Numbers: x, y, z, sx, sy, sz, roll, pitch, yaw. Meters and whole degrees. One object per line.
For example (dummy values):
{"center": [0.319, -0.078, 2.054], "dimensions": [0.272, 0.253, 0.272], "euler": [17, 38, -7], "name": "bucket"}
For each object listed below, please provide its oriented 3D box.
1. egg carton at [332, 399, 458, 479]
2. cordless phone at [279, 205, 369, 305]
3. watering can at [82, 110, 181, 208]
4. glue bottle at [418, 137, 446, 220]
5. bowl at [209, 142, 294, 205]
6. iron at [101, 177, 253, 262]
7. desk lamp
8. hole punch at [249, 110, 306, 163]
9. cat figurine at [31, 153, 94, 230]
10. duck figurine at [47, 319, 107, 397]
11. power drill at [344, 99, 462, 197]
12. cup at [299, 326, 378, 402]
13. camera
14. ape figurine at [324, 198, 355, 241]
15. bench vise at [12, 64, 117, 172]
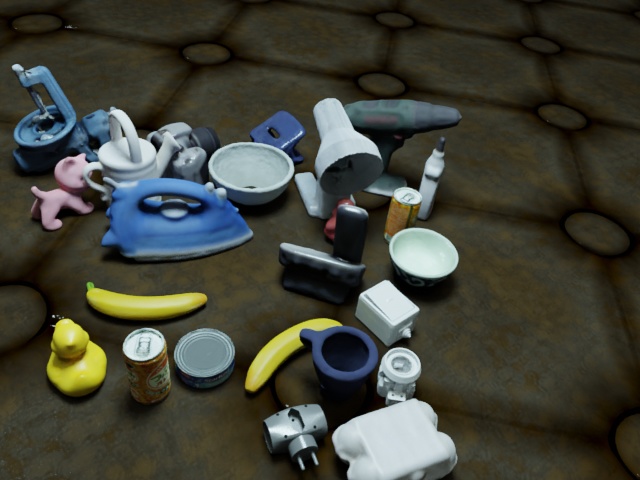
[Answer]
{"center": [0.097, 0.271, 0.740], "dimensions": [0.150, 0.069, 0.107], "euler": [-12, 46, -21], "name": "egg carton"}
{"center": [0.009, 0.003, 0.937], "dimensions": [0.147, 0.185, 0.094], "euler": [13, 42, 6], "name": "cordless phone"}
{"center": [-0.342, -0.149, 1.042], "dimensions": [0.100, 0.194, 0.173], "euler": [26, 45, 20], "name": "watering can"}
{"center": [0.220, -0.126, 1.124], "dimensions": [0.037, 0.173, 0.078], "euler": [15, 42, 9], "name": "glue bottle"}
{"center": [-0.136, -0.120, 1.133], "dimensions": [0.167, 0.075, 0.167], "euler": [5, 42, -4], "name": "bowl"}
{"center": [-0.244, -0.052, 0.990], "dimensions": [0.258, 0.141, 0.118], "euler": [-3, 43, -12], "name": "iron"}
{"center": [0.026, -0.142, 1.079], "dimensions": [0.118, 0.213, 0.202], "euler": [-8, 44, -17], "name": "desk lamp"}
{"center": [-0.093, -0.215, 1.234], "dimensions": [0.101, 0.091, 0.108], "euler": [-21, 49, -29], "name": "hole punch"}
{"center": [-0.457, -0.098, 1.025], "dimensions": [0.067, 0.118, 0.128], "euler": [30, 46, 23], "name": "cat figurine"}
{"center": [-0.338, 0.155, 0.786], "dimensions": [0.078, 0.086, 0.104], "euler": [-18, 48, -26], "name": "duck figurine"}
{"center": [0.150, -0.192, 1.159], "dimensions": [0.229, 0.208, 0.075], "euler": [12, 42, 4], "name": "power drill"}
{"center": [0.018, 0.178, 0.811], "dimensions": [0.117, 0.095, 0.092], "euler": [24, 44, 18], "name": "cup"}
{"center": [-0.264, -0.184, 1.164], "dimensions": [0.137, 0.101, 0.142], "euler": [-29, 53, -34], "name": "camera"}
{"center": [0.045, -0.039, 1.060], "dimensions": [0.078, 0.092, 0.076], "euler": [-15, 47, -24], "name": "ape figurine"}
{"center": [-0.500, -0.248, 1.107], "dimensions": [0.121, 0.220, 0.208], "euler": [34, 48, 26], "name": "bench vise"}
